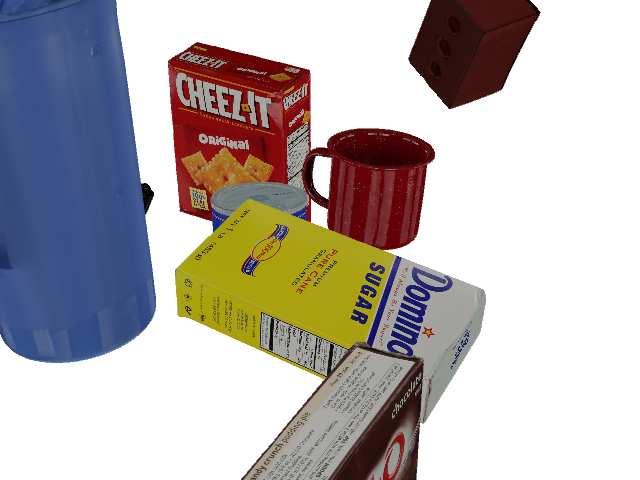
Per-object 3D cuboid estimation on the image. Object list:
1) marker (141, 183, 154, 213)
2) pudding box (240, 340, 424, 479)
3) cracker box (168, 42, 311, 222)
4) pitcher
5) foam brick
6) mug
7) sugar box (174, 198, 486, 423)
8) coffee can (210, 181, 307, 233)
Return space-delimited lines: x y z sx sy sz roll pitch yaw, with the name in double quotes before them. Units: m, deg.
"marker" -0.173 0.000 0.960 0.020 0.121 0.020 17 31 -11
"pudding box" 0.006 0.111 0.459 0.039 0.090 0.113 14 33 21
"cracker box" -0.097 -0.116 1.300 0.164 0.214 0.072 18 38 24
"pitcher" -0.184 -0.042 0.676 0.149 0.243 0.145 -10 28 -7
"foam brick" 0.102 -0.138 0.724 0.051 0.053 0.078 -25 -25 -27
"mug" 0.037 -0.046 0.932 0.117 0.081 0.093 13 28 17
"sugar box" 0.006 0.039 0.671 0.176 0.048 0.093 19 42 20
"coffee can" -0.064 0.019 1.148 0.103 0.140 0.103 0 21 0
